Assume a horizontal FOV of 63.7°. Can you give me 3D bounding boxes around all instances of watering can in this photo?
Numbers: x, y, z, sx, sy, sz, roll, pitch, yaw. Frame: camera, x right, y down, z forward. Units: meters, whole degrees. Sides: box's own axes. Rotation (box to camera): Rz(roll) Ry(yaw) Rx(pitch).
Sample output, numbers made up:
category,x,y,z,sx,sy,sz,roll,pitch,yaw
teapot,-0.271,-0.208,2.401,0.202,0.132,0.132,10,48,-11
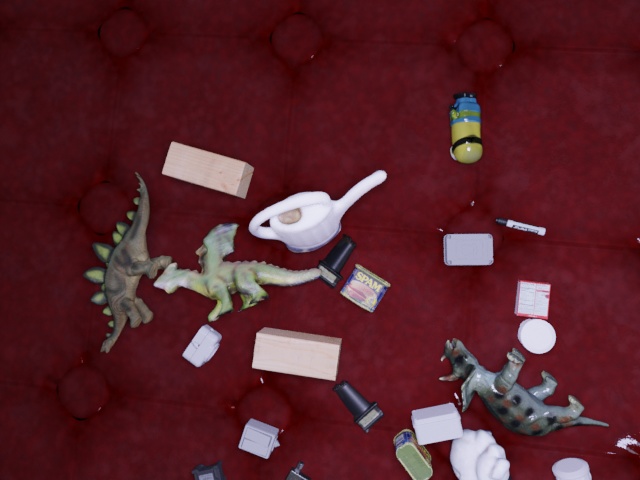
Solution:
category,x,y,z,sx,sy,sz,roll,pitch,yaw
watering can,0.004,-0.063,1.251,0.347,0.106,0.221,-18,158,5

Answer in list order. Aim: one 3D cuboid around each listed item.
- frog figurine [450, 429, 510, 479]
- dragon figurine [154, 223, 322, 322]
category,x,y,z,sx,sy,sz,roll,pitch,yaw
frog figurine,0.368,0.516,1.195,0.123,0.137,0.159,29,-179,8
dragon figurine,-0.222,0.065,1.331,0.411,0.245,0.121,-22,166,-4
